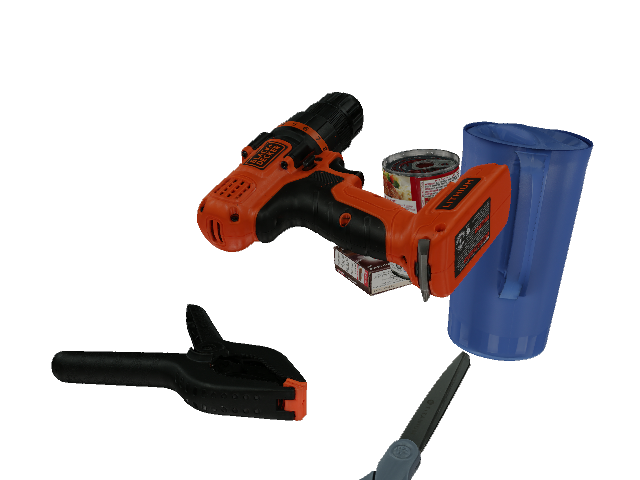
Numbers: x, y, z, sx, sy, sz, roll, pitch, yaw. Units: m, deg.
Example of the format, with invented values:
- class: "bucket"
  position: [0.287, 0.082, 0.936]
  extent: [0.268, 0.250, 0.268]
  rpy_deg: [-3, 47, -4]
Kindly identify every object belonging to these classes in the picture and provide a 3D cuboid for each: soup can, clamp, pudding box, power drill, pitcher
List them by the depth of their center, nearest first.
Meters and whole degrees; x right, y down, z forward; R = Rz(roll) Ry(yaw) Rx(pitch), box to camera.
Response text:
- class: "power drill"
  position: [0.034, -0.038, 0.749]
  extent: [0.188, 0.057, 0.184]
  rpy_deg: [16, 44, 29]
- class: "clamp"
  position: [-0.090, 0.099, 0.872]
  extent: [0.210, 0.036, 0.164]
  rpy_deg: [10, 21, 30]
- class: "soup can"
  position: [0.092, -0.023, 0.946]
  extent: [0.068, 0.102, 0.068]
  rpy_deg: [-5, 22, 2]
- class: "pitcher"
  position: [0.202, 0.003, 1.124]
  extent: [0.148, 0.243, 0.145]
  rpy_deg: [-9, 22, -39]
- class: "pudding box"
  position: [0.086, 0.026, 1.355]
  extent: [0.113, 0.039, 0.090]
  rpy_deg: [-17, 27, -25]

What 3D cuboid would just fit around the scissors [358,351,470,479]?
- class: "scissors"
  position: [0.056, 0.135, 0.595]
  extent: [0.096, 0.016, 0.201]
  rpy_deg: [26, 47, 37]
